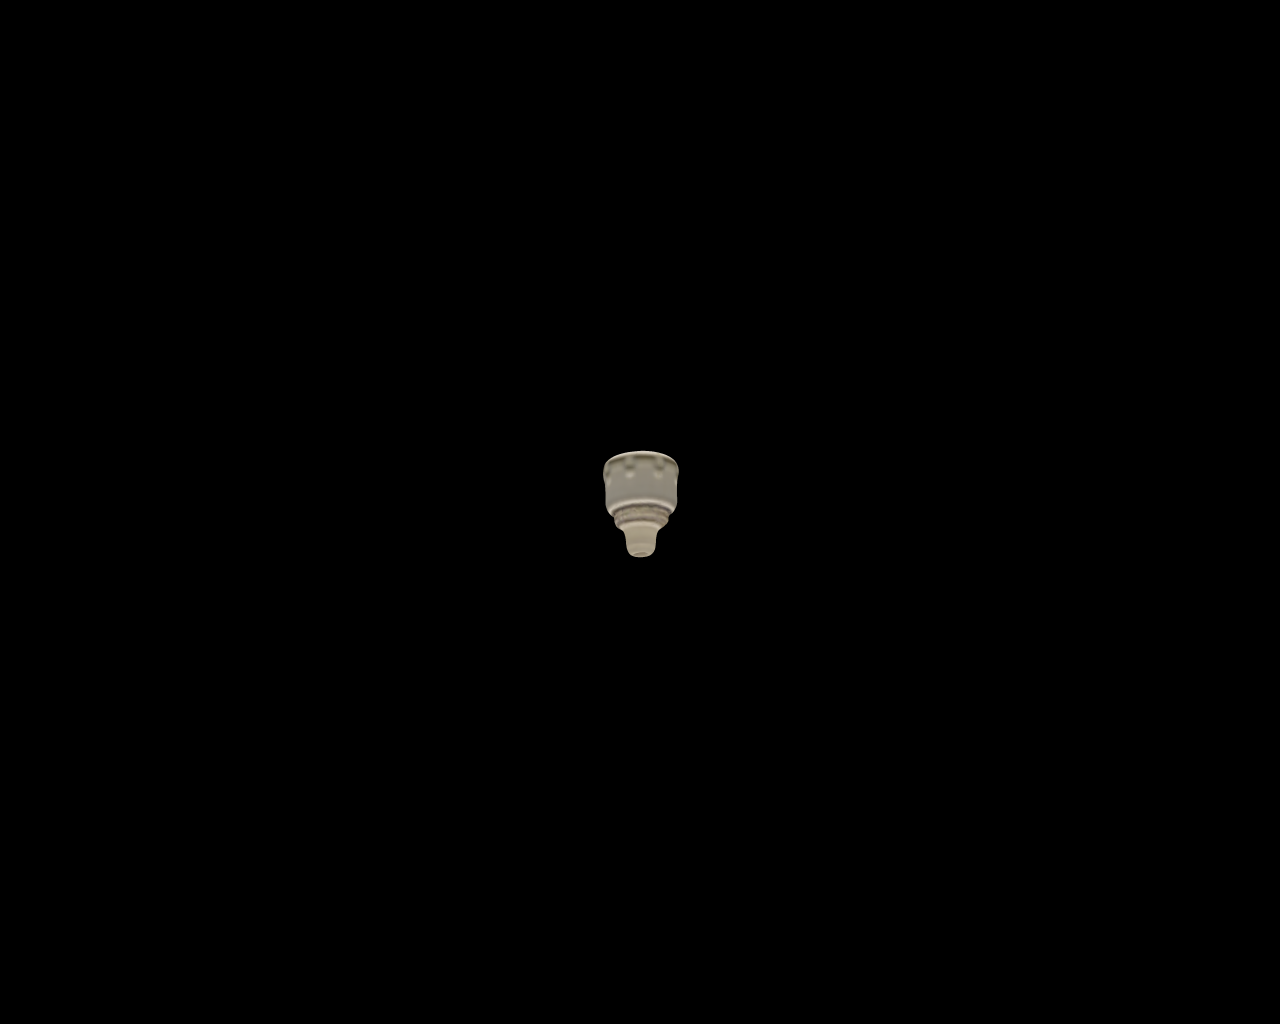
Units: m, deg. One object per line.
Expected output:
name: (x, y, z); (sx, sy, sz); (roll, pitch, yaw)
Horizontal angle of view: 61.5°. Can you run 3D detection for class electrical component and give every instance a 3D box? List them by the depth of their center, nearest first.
electrical component: (0.001, -0.003, 0.650); (0.048, 0.062, 0.048); (0, -18, 0)
